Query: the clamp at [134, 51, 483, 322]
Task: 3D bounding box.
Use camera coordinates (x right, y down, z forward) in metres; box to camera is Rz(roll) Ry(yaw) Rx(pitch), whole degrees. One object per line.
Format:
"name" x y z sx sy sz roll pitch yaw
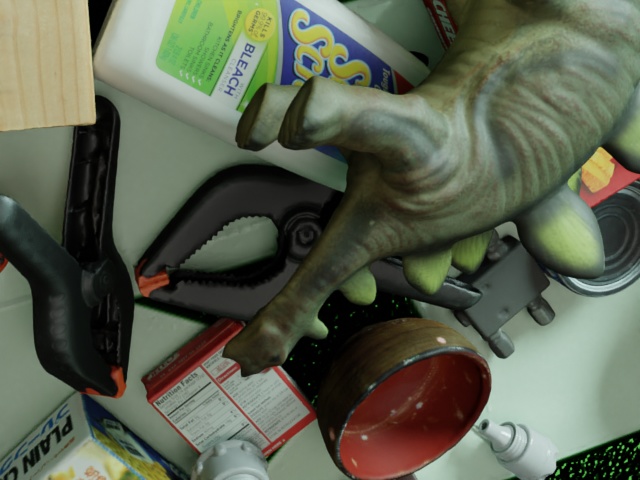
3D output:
"clamp" -0.004 0.001 0.638 0.210 0.036 0.164 -25 106 -8

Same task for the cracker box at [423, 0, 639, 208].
"cracker box" 0.187 -0.132 0.637 0.213 0.072 0.164 -31 115 -6

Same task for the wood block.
"wood block" -0.161 -0.160 0.498 0.090 0.091 0.206 -7 111 -17

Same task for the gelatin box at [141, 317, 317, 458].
"gelatin box" -0.056 0.098 0.664 0.073 0.030 0.089 -38 117 -1

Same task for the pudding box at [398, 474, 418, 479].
"pudding box" 0.048 0.218 0.701 0.090 0.113 0.039 -29 155 -6

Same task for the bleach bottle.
"bleach bottle" 0.009 -0.082 0.577 0.250 0.068 0.102 22 91 -17

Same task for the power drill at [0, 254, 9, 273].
"power drill" -0.277 -0.006 0.520 0.184 0.057 0.187 -32 126 4

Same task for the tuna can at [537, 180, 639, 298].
"tuna can" 0.182 -0.006 0.704 0.086 0.034 0.086 -6 111 -17

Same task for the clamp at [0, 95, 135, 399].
"clamp" -0.130 0.009 0.585 0.039 0.120 0.171 13 135 21
